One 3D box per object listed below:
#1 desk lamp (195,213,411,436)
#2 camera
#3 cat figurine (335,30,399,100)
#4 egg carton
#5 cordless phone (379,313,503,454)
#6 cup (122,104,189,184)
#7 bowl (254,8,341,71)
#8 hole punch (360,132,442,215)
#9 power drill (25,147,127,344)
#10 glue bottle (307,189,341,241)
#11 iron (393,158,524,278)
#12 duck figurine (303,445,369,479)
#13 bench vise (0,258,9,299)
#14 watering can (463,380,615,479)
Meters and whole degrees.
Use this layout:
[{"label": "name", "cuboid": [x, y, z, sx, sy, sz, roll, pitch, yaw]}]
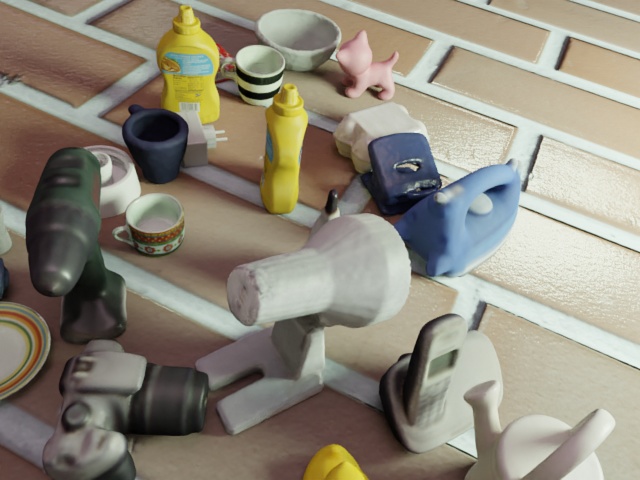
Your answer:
[{"label": "desk lamp", "cuboid": [-0.022, 0.082, 0.602, 0.204, 0.213, 0.117, -22, 55, -27]}, {"label": "camera", "cuboid": [-0.185, 0.169, 0.571, 0.137, 0.101, 0.143, 5, 47, -6]}, {"label": "cat figurine", "cuboid": [0.084, -0.326, 1.057, 0.128, 0.118, 0.067, -1, 48, -11]}, {"label": "egg carton", "cuboid": [0.101, -0.172, 0.953, 0.151, 0.069, 0.107, -23, 56, -27]}, {"label": "cordless phone", "cuboid": [0.142, 0.133, 0.603, 0.148, 0.185, 0.094, -21, 54, -26]}, {"label": "cup", "cuboid": [-0.246, -0.138, 0.844, 0.092, 0.095, 0.117, -29, 58, -31]}, {"label": "bowl", "cuboid": [-0.045, -0.377, 1.110, 0.167, 0.075, 0.167, 5, 47, -5]}, {"label": "hole punch", "cuboid": [0.130, -0.103, 0.880, 0.109, 0.091, 0.101, -13, 51, -20]}, {"label": "power drill", "cuboid": [-0.261, 0.018, 0.621, 0.076, 0.208, 0.229, -6, 49, -15]}, {"label": "glue bottle", "cuboid": [0.006, 0.003, 0.706, 0.037, 0.173, 0.078, 25, 49, 13]}, {"label": "iron", "cuboid": [0.224, -0.055, 0.818, 0.259, 0.141, 0.118, -28, 58, -30]}, {"label": "duck figurine", "cuboid": [0.021, 0.242, 0.550, 0.077, 0.086, 0.104, -1, 48, -10]}, {"label": "bench vise", "cuboid": [-0.453, 0.015, 0.583, 0.208, 0.220, 0.121, -27, 57, -29]}, {"label": "watering can", "cuboid": [0.202, 0.212, 0.535, 0.172, 0.194, 0.101, 29, 50, 16]}]
